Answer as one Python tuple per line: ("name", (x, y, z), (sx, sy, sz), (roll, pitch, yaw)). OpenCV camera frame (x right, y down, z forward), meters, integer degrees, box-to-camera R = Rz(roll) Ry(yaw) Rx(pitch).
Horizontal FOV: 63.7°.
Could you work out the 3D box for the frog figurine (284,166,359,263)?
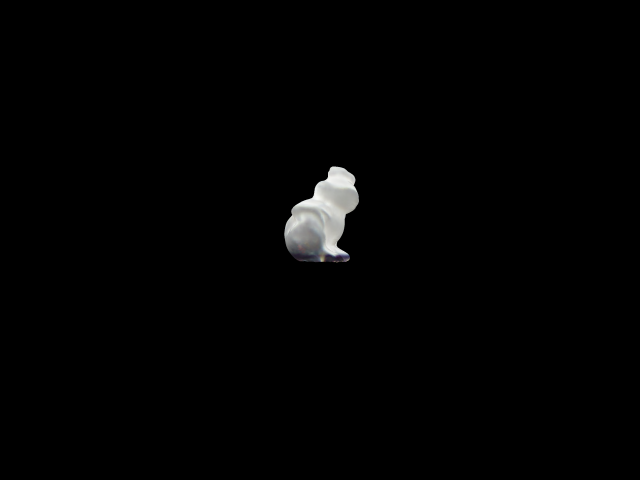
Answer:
("frog figurine", (0.003, -0.043, 0.850), (0.122, 0.160, 0.137), (-3, -5, 33))
